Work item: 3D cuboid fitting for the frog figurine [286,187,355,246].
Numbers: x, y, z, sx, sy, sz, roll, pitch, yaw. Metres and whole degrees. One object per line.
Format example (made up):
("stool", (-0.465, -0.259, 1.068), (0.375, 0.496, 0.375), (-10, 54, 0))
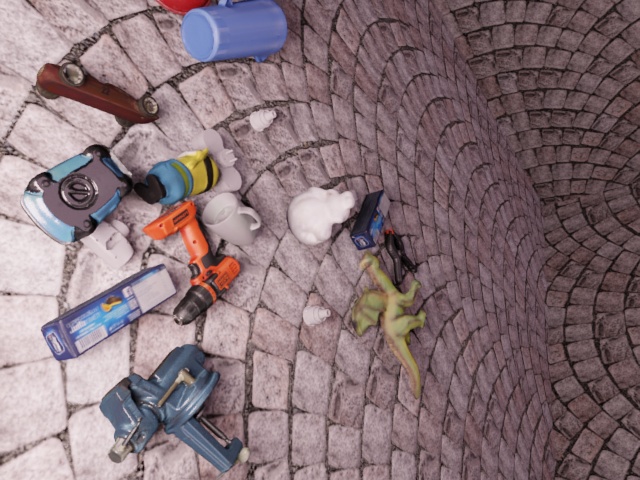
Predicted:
("frog figurine", (0.004, -0.062, 1.223), (0.121, 0.158, 0.140), (24, 58, -46))

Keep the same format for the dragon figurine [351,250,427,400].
("dragon figurine", (0.175, 0.225, 1.415), (0.242, 0.120, 0.417), (10, 65, -33))
